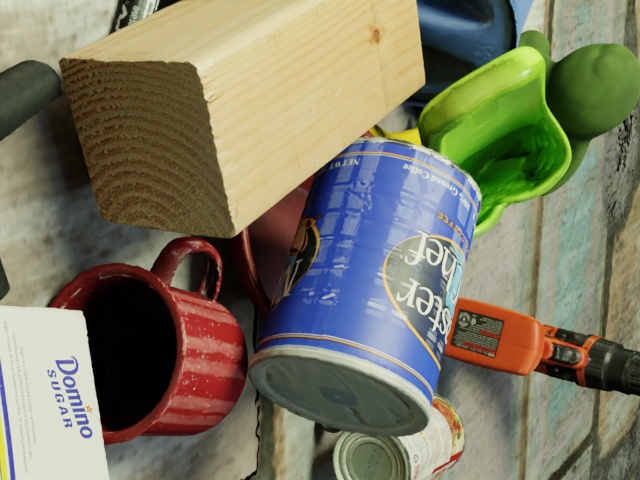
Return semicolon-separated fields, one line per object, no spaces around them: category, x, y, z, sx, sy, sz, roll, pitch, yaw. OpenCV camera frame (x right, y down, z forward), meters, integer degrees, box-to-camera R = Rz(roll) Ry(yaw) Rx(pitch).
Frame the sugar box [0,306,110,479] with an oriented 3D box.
sugar box;-0.172;0.074;0.466;0.176;0.048;0.093;16;59;-60

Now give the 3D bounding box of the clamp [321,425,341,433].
clamp;0.036;0.034;0.817;0.209;0.036;0.164;-48;138;-35

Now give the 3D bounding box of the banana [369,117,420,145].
banana;0.031;-0.083;0.775;0.197;0.037;0.069;19;66;-59

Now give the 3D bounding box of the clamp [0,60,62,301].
clamp;-0.153;-0.042;0.449;0.171;0.039;0.120;85;13;-77

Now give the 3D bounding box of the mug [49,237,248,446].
mug;-0.087;0.053;0.577;0.081;0.093;0.117;24;88;-63

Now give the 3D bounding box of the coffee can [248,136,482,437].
coffee can;0.028;0.027;0.608;0.102;0.103;0.140;54;46;-50

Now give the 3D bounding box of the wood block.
wood block;-0.031;-0.090;0.582;0.205;0.090;0.091;-41;130;-47

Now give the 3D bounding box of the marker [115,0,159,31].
marker;-0.102;-0.106;0.570;0.020;0.020;0.121;24;79;-57

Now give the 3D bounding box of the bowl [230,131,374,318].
bowl;-0.005;0.001;0.695;0.161;0.055;0.162;11;74;-42

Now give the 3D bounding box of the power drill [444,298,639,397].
power drill;0.214;0.105;1.001;0.187;0.185;0.057;19;84;-48

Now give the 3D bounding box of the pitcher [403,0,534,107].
pitcher;0.094;-0.220;0.742;0.149;0.145;0.242;76;31;-42

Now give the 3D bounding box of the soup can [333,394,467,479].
soup can;0.063;0.163;0.834;0.102;0.069;0.068;-11;109;-58
